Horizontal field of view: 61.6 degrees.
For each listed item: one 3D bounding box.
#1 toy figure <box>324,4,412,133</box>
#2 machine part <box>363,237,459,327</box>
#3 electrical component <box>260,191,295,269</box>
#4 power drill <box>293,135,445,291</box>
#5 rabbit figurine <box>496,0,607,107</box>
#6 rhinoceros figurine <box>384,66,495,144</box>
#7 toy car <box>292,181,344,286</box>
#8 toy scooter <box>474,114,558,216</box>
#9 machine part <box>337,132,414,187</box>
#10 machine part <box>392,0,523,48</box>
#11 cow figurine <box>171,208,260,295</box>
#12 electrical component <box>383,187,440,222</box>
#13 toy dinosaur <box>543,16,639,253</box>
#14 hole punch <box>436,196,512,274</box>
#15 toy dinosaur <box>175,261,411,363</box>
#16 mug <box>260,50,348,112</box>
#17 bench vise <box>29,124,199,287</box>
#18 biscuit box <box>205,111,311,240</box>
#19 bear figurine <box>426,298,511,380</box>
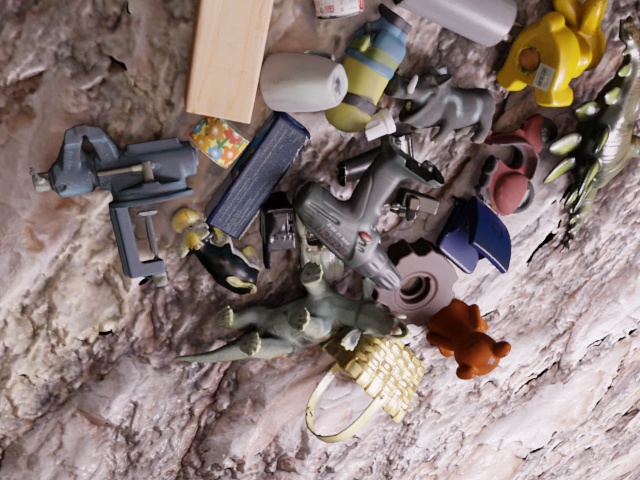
[{"bbox_3d":[0.066,-0.243,0.780,0.082,0.089,0.180,27,109,-20],"label":"toy figure"},{"bbox_3d":[0.171,0.084,1.002,0.179,0.056,0.179,-8,119,-14],"label":"machine part"},{"bbox_3d":[-0.070,-0.011,0.871,0.048,0.075,0.119,-7,114,-13],"label":"electrical component"},{"bbox_3d":[0.091,-0.043,0.820,0.232,0.086,0.207,34,122,-16],"label":"power drill"},{"bbox_3d":[0.379,-0.303,0.837,0.173,0.122,0.162,-16,124,-29],"label":"rabbit figurine"},{"bbox_3d":[0.190,-0.212,0.842,0.190,0.073,0.112,6,116,-19],"label":"rhinoceros figurine"},{"bbox_3d":[-0.002,-0.003,0.906,0.073,0.056,0.201,-12,119,-10],"label":"toy car"},{"bbox_3d":[0.317,-0.132,0.920,0.135,0.075,0.183,9,111,-21],"label":"toy scooter"},{"bbox_3d":[0.092,-0.127,0.881,0.139,0.039,0.084,-21,129,-7],"label":"machine part"},{"bbox_3d":[0.194,-0.344,0.771,0.243,0.079,0.079,15,112,-22],"label":"machine part"},{"bbox_3d":[-0.167,0.023,0.849,0.068,0.098,0.167,-42,121,15],"label":"cow figurine"},{"bbox_3d":[0.153,-0.059,0.898,0.078,0.102,0.045,16,103,-13],"label":"electrical component"},{"bbox_3d":[0.476,-0.152,0.915,0.198,0.105,0.470,-36,138,-11],"label":"toy dinosaur"},{"bbox_3d":[0.285,-0.007,0.950,0.142,0.092,0.116,35,73,-24],"label":"hole punch"},{"bbox_3d":[-0.042,0.150,0.932,0.405,0.131,0.192,-21,146,26],"label":"toy dinosaur"},{"bbox_3d":[-0.012,-0.224,0.752,0.109,0.107,0.080,-55,146,-31],"label":"mug"},{"bbox_3d":[-0.273,-0.045,0.758,0.223,0.129,0.240,-15,103,-30],"label":"bench vise"},{"bbox_3d":[-0.097,-0.102,0.825,0.062,0.059,0.202,31,106,-26],"label":"biscuit box"},{"bbox_3d":[0.285,0.197,1.013,0.120,0.196,0.131,-39,121,3],"label":"bear figurine"}]
